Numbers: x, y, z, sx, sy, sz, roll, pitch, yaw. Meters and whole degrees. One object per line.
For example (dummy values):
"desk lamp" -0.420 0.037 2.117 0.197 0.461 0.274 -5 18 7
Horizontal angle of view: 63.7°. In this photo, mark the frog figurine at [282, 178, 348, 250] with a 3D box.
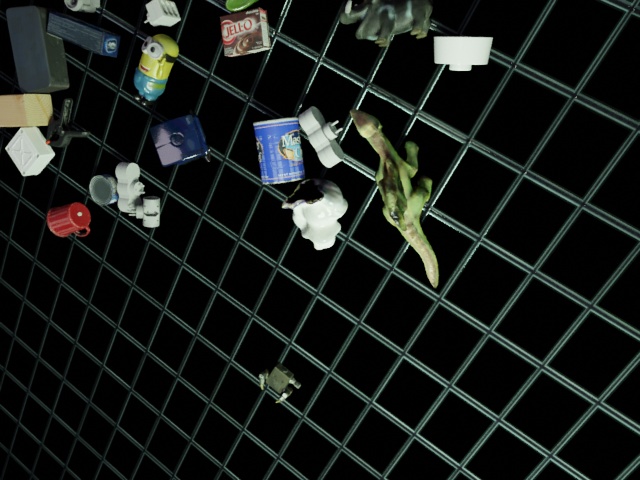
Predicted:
"frog figurine" 0.004 -0.060 1.187 0.136 0.126 0.156 -21 129 19

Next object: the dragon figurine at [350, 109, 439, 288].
"dragon figurine" 0.157 -0.072 1.024 0.121 0.245 0.410 -21 91 22
